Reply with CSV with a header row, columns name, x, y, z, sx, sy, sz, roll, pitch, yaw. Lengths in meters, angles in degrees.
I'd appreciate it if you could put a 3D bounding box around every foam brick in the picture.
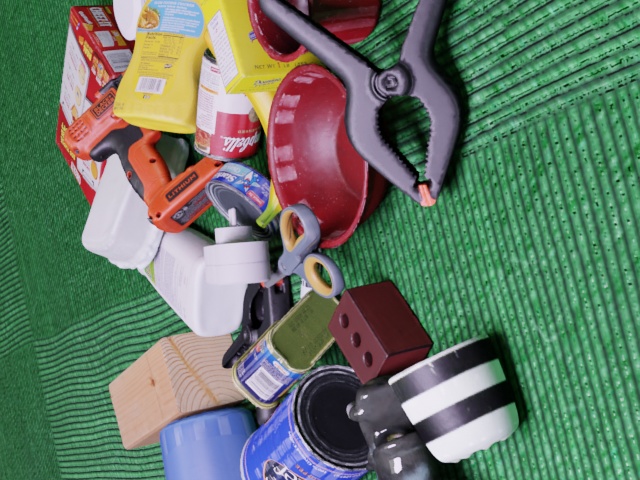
name,x,y,z,sx,sy,sz,roll,pitch,yaw
foam brick,0.051,0.082,0.929,0.078,0.051,0.053,57,141,33

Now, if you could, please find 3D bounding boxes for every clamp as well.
name,x,y,z,sx,sy,sz,roll,pitch,yaw
clamp,-0.059,0.111,1.128,0.120,0.039,0.172,51,138,38
clamp,0.064,-0.131,0.824,0.165,0.036,0.210,-23,96,17

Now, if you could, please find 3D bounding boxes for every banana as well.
name,x,y,z,sx,sy,sz,roll,pitch,yaw
banana,-0.051,-0.115,1.017,0.037,0.069,0.198,-8,100,62

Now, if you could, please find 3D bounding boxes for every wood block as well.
name,x,y,z,sx,sy,sz,roll,pitch,yaw
wood block,-0.176,0.182,1.292,0.206,0.090,0.091,-39,65,56

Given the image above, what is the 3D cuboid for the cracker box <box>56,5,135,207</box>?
name,x,y,z,sx,sy,sz,roll,pitch,yaw
cracker box,-0.274,-0.168,1.370,0.164,0.072,0.214,54,141,38

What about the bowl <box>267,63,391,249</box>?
name,x,y,z,sx,sy,sz,roll,pitch,yaw
bowl,0.016,-0.075,0.939,0.162,0.055,0.162,23,118,54

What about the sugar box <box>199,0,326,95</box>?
name,x,y,z,sx,sy,sz,roll,pitch,yaw
sugar box,-0.063,-0.225,0.989,0.048,0.093,0.176,-30,73,56

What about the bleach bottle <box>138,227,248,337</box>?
name,x,y,z,sx,sy,sz,roll,pitch,yaw
bleach bottle,-0.169,0.021,1.263,0.251,0.068,0.102,35,124,53

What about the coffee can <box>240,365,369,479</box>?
name,x,y,z,sx,sy,sz,roll,pitch,yaw
coffee can,-0.004,0.193,1.002,0.140,0.102,0.103,-53,54,50

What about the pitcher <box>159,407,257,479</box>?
name,x,y,z,sx,sy,sz,roll,pitch,yaw
pitcher,-0.101,0.316,1.186,0.149,0.144,0.243,-29,69,45

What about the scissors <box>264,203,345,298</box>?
name,x,y,z,sx,sy,sz,roll,pitch,yaw
scissors,-0.018,0.034,0.984,0.096,0.016,0.202,55,158,19

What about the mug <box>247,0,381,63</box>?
name,x,y,z,sx,sy,sz,roll,pitch,yaw
mug,-0.007,-0.195,0.911,0.093,0.081,0.117,58,143,22

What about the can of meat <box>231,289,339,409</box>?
name,x,y,z,sx,sy,sz,roll,pitch,yaw
can of meat,-0.026,0.102,1.015,0.057,0.102,0.084,44,139,1

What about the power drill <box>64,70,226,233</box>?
name,x,y,z,sx,sy,sz,roll,pitch,yaw
power drill,-0.173,-0.115,1.181,0.184,0.057,0.188,-43,66,5

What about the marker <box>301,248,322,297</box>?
name,x,y,z,sx,sy,sz,roll,pitch,yaw
marker,-0.007,0.001,1.032,0.020,0.020,0.121,30,124,52

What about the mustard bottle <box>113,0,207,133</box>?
name,x,y,z,sx,sy,sz,roll,pitch,yaw
mustard bottle,-0.152,-0.213,1.133,0.096,0.058,0.191,10,82,25

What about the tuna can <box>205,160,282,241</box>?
name,x,y,z,sx,sy,sz,roll,pitch,yaw
tuna can,-0.072,-0.039,1.071,0.086,0.033,0.086,33,159,15

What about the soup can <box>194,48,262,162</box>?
name,x,y,z,sx,sy,sz,roll,pitch,yaw
soup can,-0.090,-0.139,1.081,0.069,0.068,0.102,41,131,46
